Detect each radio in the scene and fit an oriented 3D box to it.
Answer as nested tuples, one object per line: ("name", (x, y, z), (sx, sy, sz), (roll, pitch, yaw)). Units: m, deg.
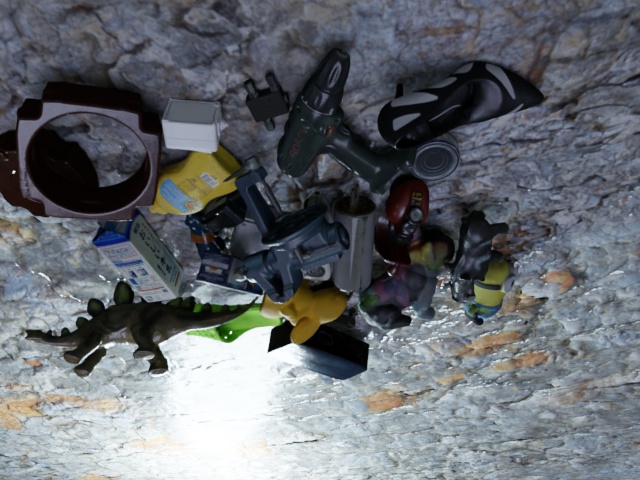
("radio", (0.000, 0.264, 1.299), (0.229, 0.073, 0.131), (24, 143, -24))

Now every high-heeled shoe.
("high-heeled shoe", (0.206, -0.180, 0.765), (0.249, 0.145, 0.086), (1, 138, 3))

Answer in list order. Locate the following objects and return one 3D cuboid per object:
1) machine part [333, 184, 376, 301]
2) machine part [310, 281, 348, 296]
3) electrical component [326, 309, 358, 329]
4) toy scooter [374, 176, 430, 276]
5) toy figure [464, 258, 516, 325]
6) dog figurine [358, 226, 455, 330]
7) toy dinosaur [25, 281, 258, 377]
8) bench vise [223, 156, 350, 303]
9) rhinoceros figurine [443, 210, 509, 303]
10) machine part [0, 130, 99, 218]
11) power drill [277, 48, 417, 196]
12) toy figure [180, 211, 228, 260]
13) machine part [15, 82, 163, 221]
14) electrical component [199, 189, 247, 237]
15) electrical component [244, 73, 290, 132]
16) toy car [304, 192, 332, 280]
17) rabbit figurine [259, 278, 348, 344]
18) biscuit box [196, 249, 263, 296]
("machine part", (0.062, 0.008, 0.997), (0.079, 0.079, 0.242), (0, 122, 2))
("machine part", (-0.011, 0.121, 1.184), (0.139, 0.039, 0.084), (-14, 143, 14))
("electrical component", (0.039, 0.174, 1.237), (0.102, 0.045, 0.078), (18, 164, -14))
("toy scooter", (0.142, -0.016, 0.955), (0.075, 0.135, 0.183), (13, 135, -10))
("toy figure", (0.345, 0.106, 1.123), (0.089, 0.082, 0.180), (5, 140, -6))
("dog figurine", (0.168, 0.064, 1.057), (0.192, 0.109, 0.219), (-12, 134, -11))
("toy dinosaur", (-0.366, 0.179, 1.138), (0.472, 0.199, 0.105), (1, 139, -11))
("bench vise", (-0.076, -0.021, 0.892), (0.224, 0.129, 0.240), (-16, 111, 34))
("rhinoceros figurine", (0.287, 0.037, 1.006), (0.073, 0.112, 0.190), (32, 136, 35))
("machine part", (-0.480, -0.110, 0.931), (0.179, 0.056, 0.179), (0, 139, 0))
("power drill", (0.048, -0.163, 0.839), (0.207, 0.086, 0.232), (20, 136, -24))
("toy figure", (-0.220, -0.002, 1.040), (0.064, 0.058, 0.154), (-15, 132, -2))
("machine part", (-0.354, -0.134, 0.837), (0.201, 0.087, 0.201), (3, 127, -21))
("electrical component", (-0.157, -0.065, 0.959), (0.119, 0.075, 0.047), (-28, 130, 24))
("electrical component", (-0.078, -0.211, 0.831), (0.063, 0.021, 0.093), (-12, 135, 14))
("toy car", (-0.002, -0.003, 1.018), (0.056, 0.073, 0.201), (1, 138, 3))
("rabbit figurine", (-0.033, 0.133, 1.101), (0.173, 0.122, 0.162), (9, 116, -10))
("biscuit box", (-0.162, 0.066, 1.032), (0.063, 0.059, 0.202), (12, 173, 14))
